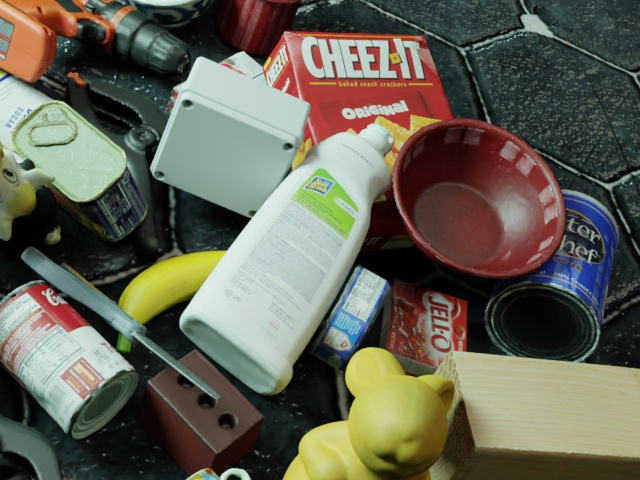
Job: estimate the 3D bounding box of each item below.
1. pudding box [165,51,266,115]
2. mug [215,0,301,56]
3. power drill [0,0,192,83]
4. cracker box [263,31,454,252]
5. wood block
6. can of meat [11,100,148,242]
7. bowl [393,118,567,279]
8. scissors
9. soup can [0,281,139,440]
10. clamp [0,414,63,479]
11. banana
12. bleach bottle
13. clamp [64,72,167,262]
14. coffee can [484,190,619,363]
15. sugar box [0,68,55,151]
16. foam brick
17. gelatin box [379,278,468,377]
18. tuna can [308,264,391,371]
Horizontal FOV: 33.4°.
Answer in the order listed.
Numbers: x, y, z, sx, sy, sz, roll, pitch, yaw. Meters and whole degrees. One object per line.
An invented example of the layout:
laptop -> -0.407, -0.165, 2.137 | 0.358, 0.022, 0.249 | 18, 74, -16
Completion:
pudding box -> -0.083, -0.133, 1.061 | 0.090, 0.039, 0.113 | 40, 47, 11
mug -> -0.075, -0.261, 1.155 | 0.117, 0.082, 0.093 | 39, 45, 14
power drill -> -0.234, -0.195, 1.005 | 0.184, 0.057, 0.187 | 28, 23, 14
cracker box -> 0.052, -0.097, 1.031 | 0.163, 0.072, 0.214 | -4, 65, -27
wood block -> 0.190, 0.159, 0.868 | 0.205, 0.090, 0.091 | 7, 46, -19
can of meat -> -0.196, -0.054, 0.881 | 0.102, 0.084, 0.057 | 38, 74, 21
bowl -> 0.133, -0.027, 0.944 | 0.162, 0.055, 0.162 | 7, 60, -13
scissors -> -0.155, 0.055, 0.784 | 0.202, 0.016, 0.096 | 29, -8, 46
soup can -> -0.191, 0.088, 0.779 | 0.102, 0.069, 0.068 | 41, 45, 16
clamp -> -0.244, 0.149, 0.721 | 0.171, 0.039, 0.120 | 42, 59, 18
banana -> -0.091, 0.042, 0.895 | 0.197, 0.037, 0.069 | -14, 82, -31
bleach bottle -> -0.006, 0.001, 0.887 | 0.102, 0.068, 0.250 | 39, 62, -4
clamp -> -0.165, -0.075, 0.970 | 0.210, 0.036, 0.164 | 37, 46, 10
coffee can -> 0.217, 0.034, 0.989 | 0.103, 0.103, 0.140 | 26, 44, 1
sugar box -> -0.322, -0.126, 0.942 | 0.176, 0.048, 0.093 | 34, 43, 4
foam brick -> -0.090, 0.133, 0.794 | 0.078, 0.051, 0.052 | 42, 46, 16
gelatin box -> 0.092, 0.081, 0.941 | 0.073, 0.030, 0.089 | 19, 44, -7
tuna can -> 0.025, 0.065, 0.886 | 0.034, 0.086, 0.086 | 29, 44, 2
